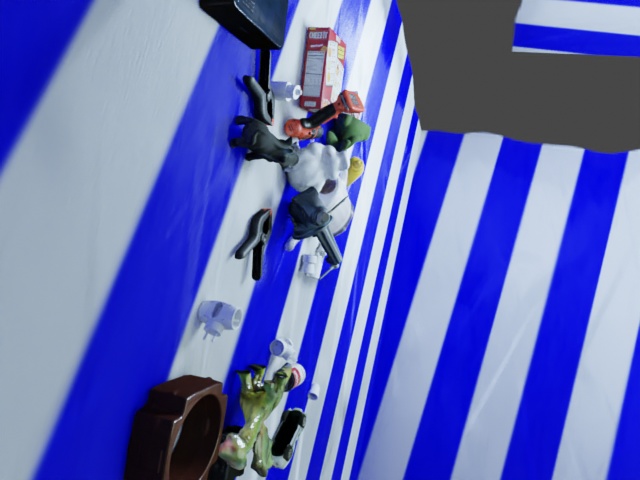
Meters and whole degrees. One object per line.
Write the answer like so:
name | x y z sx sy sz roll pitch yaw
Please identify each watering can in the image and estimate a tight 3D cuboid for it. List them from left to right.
watering can | 0.005 -0.077 1.539 0.353 0.104 0.220 -62 150 -21

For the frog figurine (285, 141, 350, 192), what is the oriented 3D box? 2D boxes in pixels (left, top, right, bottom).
frog figurine | -0.006 -0.186 1.344 0.124 0.160 0.136 -32 129 -65

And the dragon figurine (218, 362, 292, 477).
dragon figurine | -0.136 0.432 1.237 0.407 0.122 0.245 27 65 -71
